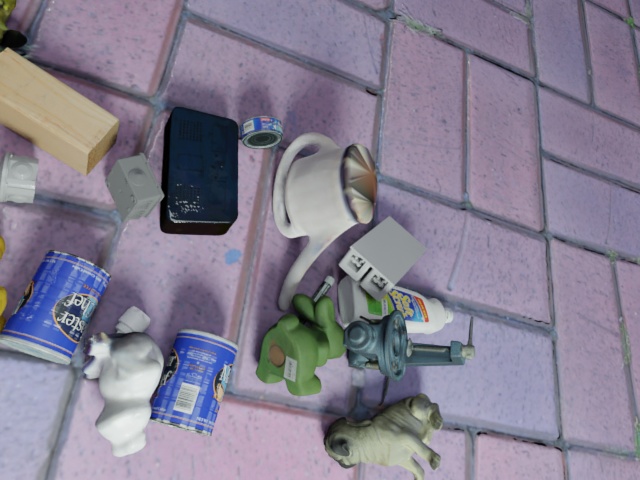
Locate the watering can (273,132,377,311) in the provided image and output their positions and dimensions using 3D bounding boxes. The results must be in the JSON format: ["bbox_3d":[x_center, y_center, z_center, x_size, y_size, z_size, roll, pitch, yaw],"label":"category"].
[{"bbox_3d":[0.003,-0.049,0.967,0.103,0.223,0.352,21,63,-52],"label":"watering can"}]

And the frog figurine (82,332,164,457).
[{"bbox_3d":[-0.276,0.221,0.756,0.161,0.135,0.123,51,27,22],"label":"frog figurine"}]

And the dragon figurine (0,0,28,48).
[{"bbox_3d":[-0.642,-0.446,0.896,0.414,0.119,0.246,-23,64,-32],"label":"dragon figurine"}]
